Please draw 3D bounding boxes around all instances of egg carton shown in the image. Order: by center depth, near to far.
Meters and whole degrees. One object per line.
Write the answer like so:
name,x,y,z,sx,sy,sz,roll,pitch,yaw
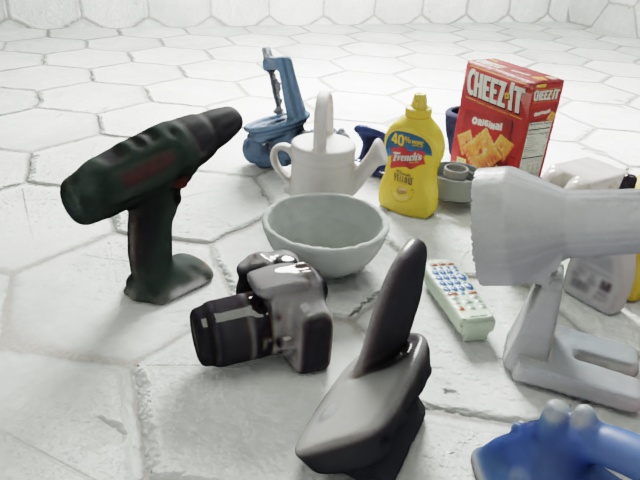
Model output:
egg carton,0.449,-0.090,0.972,0.151,0.069,0.107,-14,34,-28

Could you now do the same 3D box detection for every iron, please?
iron,0.211,0.186,0.382,0.119,0.141,0.257,-18,36,-33

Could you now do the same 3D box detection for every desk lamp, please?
desk lamp,0.241,0.037,0.578,0.202,0.214,0.118,13,31,18

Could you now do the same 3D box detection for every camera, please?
camera,-0.068,0.071,0.604,0.137,0.101,0.142,-10,32,-22

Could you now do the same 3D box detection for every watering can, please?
watering can,0.013,-0.131,0.876,0.173,0.194,0.100,-3,30,-11

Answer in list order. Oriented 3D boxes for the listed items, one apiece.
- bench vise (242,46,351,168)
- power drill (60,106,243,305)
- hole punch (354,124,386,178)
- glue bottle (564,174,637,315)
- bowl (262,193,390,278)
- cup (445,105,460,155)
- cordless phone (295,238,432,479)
bench vise,-0.040,-0.220,1.003,0.207,0.220,0.121,8,30,9
power drill,-0.181,-0.039,0.678,0.075,0.208,0.230,25,36,34
hole punch,0.122,-0.174,1.067,0.108,0.091,0.101,27,37,36
glue bottle,0.351,0.002,0.692,0.037,0.173,0.077,-16,34,-29
bowl,0.007,0.003,0.758,0.167,0.075,0.167,2,29,-1
cup,0.299,-0.207,1.140,0.092,0.095,0.117,-19,36,-34
cordless phone,0.045,0.098,0.480,0.094,0.185,0.148,13,31,18
